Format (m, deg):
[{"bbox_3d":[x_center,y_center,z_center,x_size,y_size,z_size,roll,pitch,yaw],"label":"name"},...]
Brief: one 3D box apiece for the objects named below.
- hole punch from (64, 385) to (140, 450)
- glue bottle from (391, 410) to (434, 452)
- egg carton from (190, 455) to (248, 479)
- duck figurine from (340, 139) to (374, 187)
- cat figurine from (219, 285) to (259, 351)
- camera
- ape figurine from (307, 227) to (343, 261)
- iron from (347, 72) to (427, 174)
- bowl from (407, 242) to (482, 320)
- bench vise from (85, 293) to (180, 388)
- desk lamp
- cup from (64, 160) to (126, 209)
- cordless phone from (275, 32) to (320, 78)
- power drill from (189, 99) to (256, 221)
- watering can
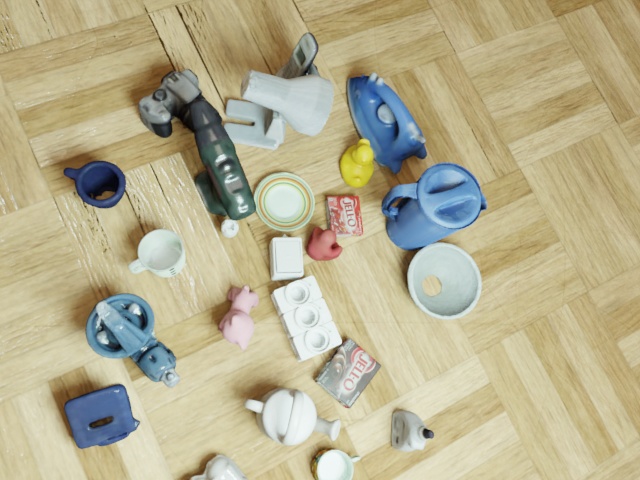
[{"bbox_3d":[-0.388,0.316,1.024,0.109,0.091,0.101,-16,80,-16],"label":"hole punch"},{"bbox_3d":[0.180,0.369,1.096,0.037,0.173,0.078,9,74,-10],"label":"glue bottle"},{"bbox_3d":[-0.171,0.476,1.043,0.107,0.069,0.150,-40,87,-19],"label":"egg carton"},{"bbox_3d":[0.089,-0.173,1.262,0.077,0.086,0.104,11,74,-10],"label":"duck figurine"},{"bbox_3d":[-0.155,0.148,1.106,0.067,0.117,0.128,14,73,-8],"label":"cat figurine"},{"bbox_3d":[-0.283,-0.272,1.195,0.137,0.100,0.143,43,71,1],"label":"camera"},{"bbox_3d":[0.011,0.004,1.195,0.076,0.092,0.078,-26,83,-17],"label":"ape figurine"},{"bbox_3d":[0.147,-0.286,1.275,0.119,0.141,0.258,-30,84,-18],"label":"iron"},{"bbox_3d":[0.257,0.093,1.237,0.167,0.074,0.167,3,75,-12],"label":"bowl"},{"bbox_3d":[-0.321,0.166,1.010,0.207,0.219,0.121,29,71,-4],"label":"bench vise"},{"bbox_3d":[-0.091,-0.269,1.178,0.203,0.213,0.118,7,74,-11],"label":"desk lamp"},{"bbox_3d":[-0.436,-0.102,1.119,0.118,0.095,0.092,19,72,-7],"label":"cup"},{"bbox_3d":[-0.027,-0.342,1.227,0.094,0.185,0.147,-26,82,-17],"label":"cordless phone"},{"bbox_3d":[-0.199,-0.134,1.122,0.076,0.208,0.229,-25,82,-17],"label":"power drill"},{"bbox_3d":[-0.049,0.321,1.045,0.173,0.194,0.101,-3,76,-13],"label":"watering can"}]
